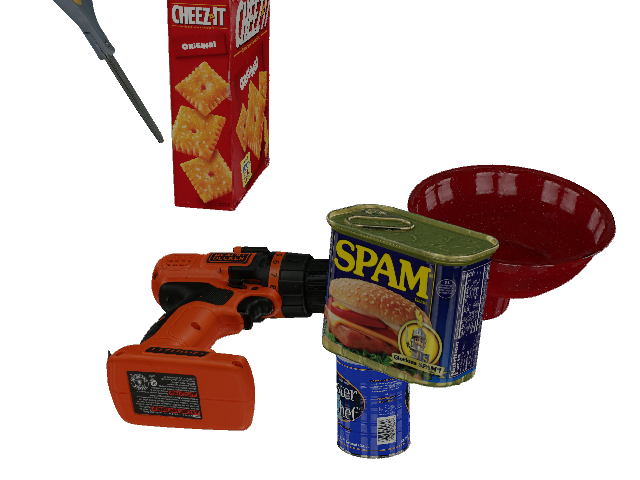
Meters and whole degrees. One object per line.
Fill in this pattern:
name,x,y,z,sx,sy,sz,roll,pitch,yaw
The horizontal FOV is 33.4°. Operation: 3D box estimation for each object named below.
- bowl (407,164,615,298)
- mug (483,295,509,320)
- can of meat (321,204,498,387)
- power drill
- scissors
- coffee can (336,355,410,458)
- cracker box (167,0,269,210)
bowl,0.147,-0.001,0.846,0.162,0.055,0.162,2,31,-1
mug,0.147,0.018,1.057,0.093,0.081,0.117,-6,33,-21
can of meat,0.049,0.032,0.635,0.102,0.084,0.057,18,22,36
power drill,-0.059,0.064,0.780,0.184,0.057,0.187,-1,24,15
scissors,-0.194,-0.183,0.938,0.016,0.201,0.096,-28,28,12
coffee can,0.072,0.212,1.461,0.103,0.140,0.103,-1,15,0
cracker box,-0.097,-0.157,1.084,0.072,0.214,0.164,5,22,9
